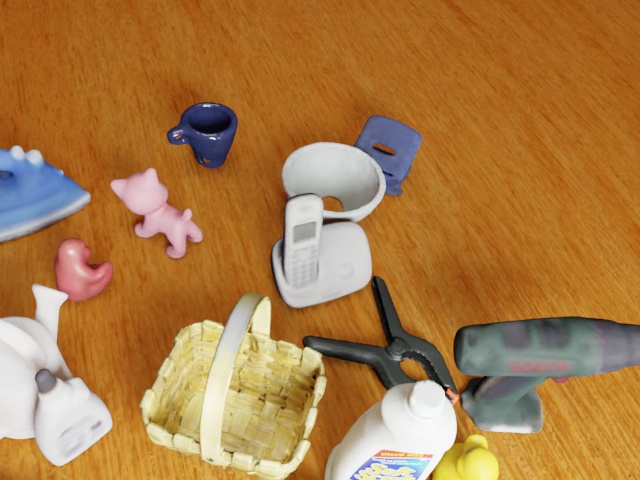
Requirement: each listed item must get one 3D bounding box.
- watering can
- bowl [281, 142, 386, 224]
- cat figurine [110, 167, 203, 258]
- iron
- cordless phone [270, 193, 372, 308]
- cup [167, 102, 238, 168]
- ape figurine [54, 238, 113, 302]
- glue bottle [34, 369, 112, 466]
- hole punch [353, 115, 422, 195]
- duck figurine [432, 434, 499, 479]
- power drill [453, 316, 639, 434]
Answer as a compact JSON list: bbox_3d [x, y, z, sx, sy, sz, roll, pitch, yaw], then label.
[{"bbox_3d":[-0.338,0.127,0.626,0.101,0.194,0.172,-1,52,-10],"label":"watering can"},{"bbox_3d":[0.018,-0.078,0.927,0.167,0.075,0.167,5,51,-5],"label":"bowl"},{"bbox_3d":[-0.237,-0.050,0.835,0.127,0.118,0.067,28,52,13],"label":"cat figurine"},{"bbox_3d":[-0.471,-0.081,0.807,0.259,0.141,0.118,-14,55,-20],"label":"iron"},{"bbox_3d":[0.007,0.003,0.788,0.148,0.185,0.094,-17,56,-21],"label":"cordless phone"},{"bbox_3d":[-0.193,-0.162,0.947,0.118,0.095,0.091,-24,59,-25],"label":"cup"},{"bbox_3d":[-0.325,0.033,0.770,0.077,0.092,0.076,28,52,13],"label":"ape figurine"},{"bbox_3d":[-0.272,0.180,0.608,0.078,0.173,0.037,-34,63,-30],"label":"glue bottle"},{"bbox_3d":[0.112,-0.147,0.988,0.108,0.091,0.101,25,52,11],"label":"hole punch"},{"bbox_3d":[0.176,0.276,0.659,0.077,0.086,0.104,12,50,1],"label":"duck figurine"},{"bbox_3d":[0.262,0.158,0.689,0.229,0.208,0.075,4,51,-6],"label":"power drill"}]
